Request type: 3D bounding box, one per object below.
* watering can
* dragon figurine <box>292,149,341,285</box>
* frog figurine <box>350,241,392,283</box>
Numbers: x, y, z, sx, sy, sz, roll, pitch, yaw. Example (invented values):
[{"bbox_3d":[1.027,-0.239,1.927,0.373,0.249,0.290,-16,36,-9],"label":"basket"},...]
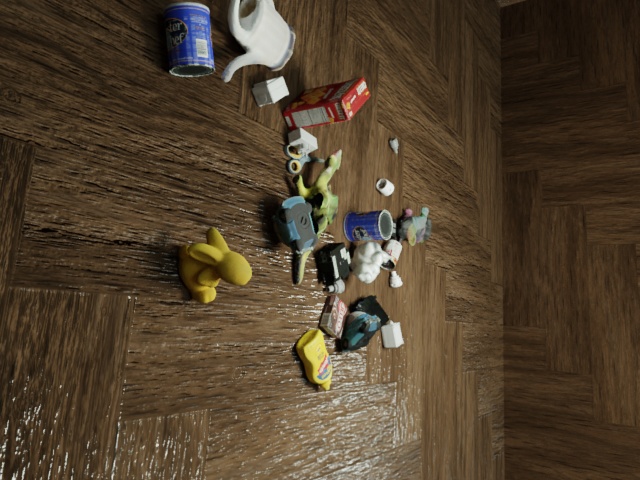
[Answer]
[{"bbox_3d":[-0.169,-0.528,1.372,0.104,0.352,0.222,-4,-20,34],"label":"watering can"},{"bbox_3d":[0.005,-0.080,1.593,0.122,0.407,0.244,14,11,26],"label":"dragon figurine"},{"bbox_3d":[0.153,0.079,1.748,0.137,0.122,0.162,-8,15,39],"label":"frog figurine"}]
